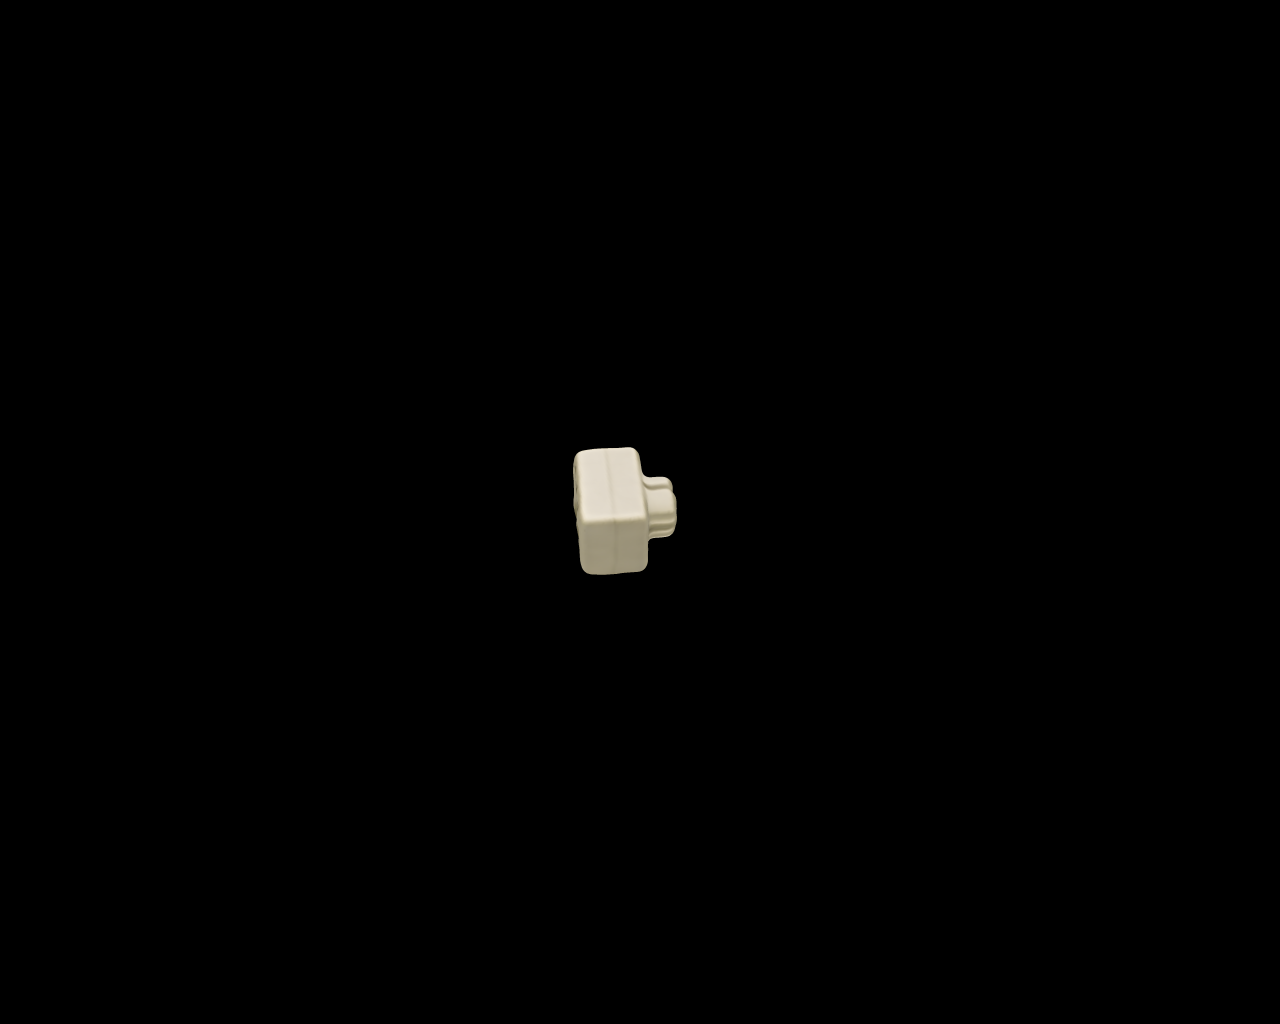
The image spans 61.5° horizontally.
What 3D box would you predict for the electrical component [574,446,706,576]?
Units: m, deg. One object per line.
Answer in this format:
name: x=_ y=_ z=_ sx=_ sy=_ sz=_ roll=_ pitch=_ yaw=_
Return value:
electrical component: x=0.001 y=-0.003 z=0.650 sx=0.077 sy=0.047 sz=0.066 roll=-4 pitch=44 yaw=-4
